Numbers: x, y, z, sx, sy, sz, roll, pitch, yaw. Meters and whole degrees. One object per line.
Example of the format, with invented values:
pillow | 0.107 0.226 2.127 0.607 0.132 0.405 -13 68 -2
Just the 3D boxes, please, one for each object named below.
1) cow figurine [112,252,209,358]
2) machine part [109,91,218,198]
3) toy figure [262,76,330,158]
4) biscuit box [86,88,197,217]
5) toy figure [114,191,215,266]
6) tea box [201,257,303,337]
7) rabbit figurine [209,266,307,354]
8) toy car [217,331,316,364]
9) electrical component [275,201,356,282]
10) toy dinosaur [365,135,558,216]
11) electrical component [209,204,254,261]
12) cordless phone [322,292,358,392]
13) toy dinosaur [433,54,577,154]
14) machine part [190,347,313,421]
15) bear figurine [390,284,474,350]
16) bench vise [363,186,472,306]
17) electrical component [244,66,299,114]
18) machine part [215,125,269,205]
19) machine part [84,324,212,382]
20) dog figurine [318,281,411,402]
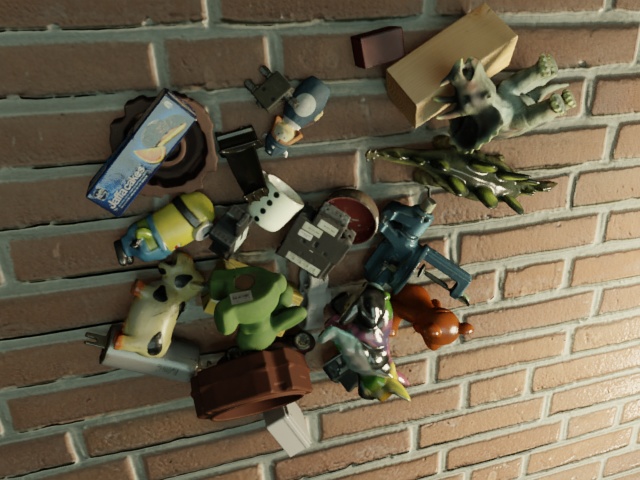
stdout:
cow figurine | -0.276 0.113 0.956 0.127 0.085 0.195 24 77 -24
machine part | -0.255 -0.156 0.885 0.179 0.056 0.179 -7 115 -14
toy figure | -0.046 -0.210 0.931 0.154 0.064 0.057 -52 160 7
biscuit box | -0.274 -0.133 0.824 0.062 0.059 0.202 37 100 -27
toy figure | -0.266 -0.019 0.928 0.180 0.082 0.089 -23 118 -4
tea box | -0.131 0.109 1.032 0.169 0.068 0.098 25 103 -26
rabbit figurine | -0.114 0.128 0.963 0.159 0.121 0.170 -18 135 -17
toy car | -0.108 0.222 1.084 0.202 0.089 0.053 -9 70 -12
electrical component | -0.002 -0.003 0.994 0.115 0.058 0.134 32 123 -6
toy dinosaur | 0.266 -0.125 0.988 0.471 0.199 0.105 5 108 -22
electrical component | -0.154 -0.019 0.931 0.048 0.119 0.075 33 67 4
cordless phone | 0.053 0.213 1.143 0.147 0.089 0.184 -32 107 -3
toy dinosaur | 0.341 -0.237 0.968 0.192 0.405 0.131 -20 86 33
machine part | -0.126 0.280 1.028 0.202 0.087 0.200 -18 158 9
bear figurine | 0.217 0.175 1.102 0.120 0.196 0.131 -3 115 -20
bench vise | 0.205 0.034 1.058 0.241 0.129 0.223 35 108 5
electrical component | -0.080 -0.245 0.898 0.063 0.021 0.094 -43 82 3
machine part | -0.126 -0.130 0.914 0.084 0.039 0.139 -14 75 -17
machine part | -0.318 0.215 1.011 0.243 0.079 0.079 21 105 -24
dog figurine | 0.115 0.213 1.057 0.219 0.108 0.191 43 101 -4
